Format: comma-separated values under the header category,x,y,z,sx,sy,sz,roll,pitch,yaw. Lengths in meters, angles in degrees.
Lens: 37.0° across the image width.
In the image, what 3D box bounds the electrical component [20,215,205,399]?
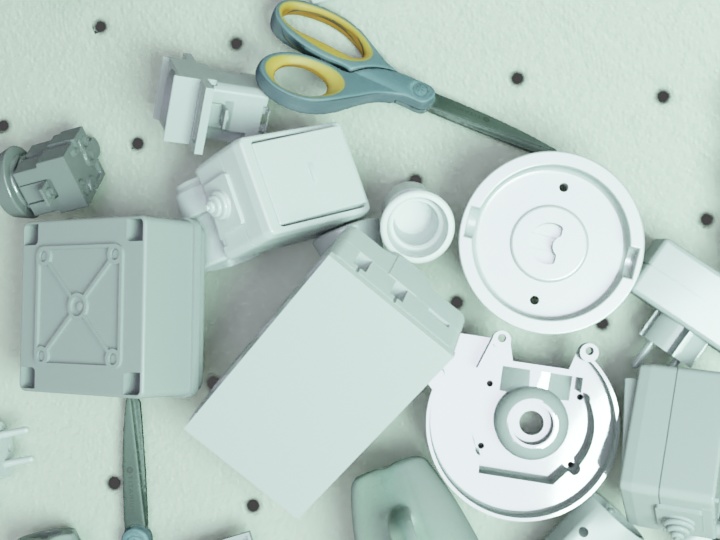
category,x,y,z,sx,sy,sz,roll,pitch,yaw
electrical component,-0.153,0.023,0.661,0.109,0.056,0.108,-1,87,33

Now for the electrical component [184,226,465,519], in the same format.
category,x,y,z,sx,sy,sz,roll,pitch,yaw
electrical component,-0.020,0.059,0.637,0.089,0.061,0.150,39,115,-3

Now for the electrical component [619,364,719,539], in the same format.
category,x,y,z,sx,sy,sz,roll,pitch,yaw
electrical component,0.181,0.111,0.626,0.061,0.061,0.096,5,59,23

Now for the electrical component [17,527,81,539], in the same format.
category,x,y,z,sx,sy,sz,roll,pitch,yaw
electrical component,-0.196,0.198,0.684,0.043,0.043,0.062,-8,89,4

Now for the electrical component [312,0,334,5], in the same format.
category,x,y,z,sx,sy,sz,roll,pitch,yaw
electrical component,0.044,-0.249,0.675,0.186,0.060,0.105,-14,86,4

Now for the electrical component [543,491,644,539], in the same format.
category,x,y,z,sx,sy,sz,roll,pitch,yaw
electrical component,0.144,0.188,0.655,0.079,0.044,0.077,40,96,-5

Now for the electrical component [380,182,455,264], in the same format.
category,x,y,z,sx,sy,sz,roll,pitch,yaw
electrical component,0.033,-0.033,0.663,0.044,0.065,0.044,0,104,-2

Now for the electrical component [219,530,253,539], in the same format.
category,x,y,z,sx,sy,sz,roll,pitch,yaw
electrical component,-0.078,0.208,0.663,0.042,0.064,0.081,-18,86,5

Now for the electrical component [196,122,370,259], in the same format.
category,x,y,z,sx,sy,sz,roll,pitch,yaw
electrical component,-0.049,-0.049,0.650,0.096,0.061,0.061,-16,85,-40

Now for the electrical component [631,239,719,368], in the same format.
category,x,y,z,sx,sy,sz,roll,pitch,yaw
electrical component,0.197,0.034,0.657,0.083,0.047,0.075,35,96,5

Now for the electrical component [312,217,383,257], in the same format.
category,x,y,z,sx,sy,sz,roll,pitch,yaw
electrical component,0.000,0.000,0.675,0.045,0.045,0.055,-21,87,4

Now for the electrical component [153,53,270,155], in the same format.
category,x,y,z,sx,sy,sz,roll,pitch,yaw
electrical component,-0.092,-0.104,0.674,0.064,0.081,0.042,4,114,-21

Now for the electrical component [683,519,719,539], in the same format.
category,x,y,z,sx,sy,sz,roll,pitch,yaw
electrical component,0.235,0.172,0.642,0.057,0.058,0.078,-41,85,5

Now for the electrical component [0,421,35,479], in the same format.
category,x,y,z,sx,sy,sz,roll,pitch,yaw
electrical component,-0.249,0.119,0.691,0.079,0.043,0.077,-11,86,4

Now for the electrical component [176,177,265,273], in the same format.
category,x,y,z,sx,sy,sz,roll,pitch,yaw
electrical component,-0.090,-0.031,0.684,0.045,0.045,0.055,-19,86,4

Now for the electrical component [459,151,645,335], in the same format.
category,x,y,z,sx,sy,sz,roll,pitch,yaw
electrical component,0.114,-0.015,0.659,0.108,0.060,0.108,0,87,5

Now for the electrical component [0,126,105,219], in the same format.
category,x,y,z,sx,sy,sz,roll,pitch,yaw
electrical component,-0.202,-0.060,0.691,0.055,0.066,0.048,-13,121,11
